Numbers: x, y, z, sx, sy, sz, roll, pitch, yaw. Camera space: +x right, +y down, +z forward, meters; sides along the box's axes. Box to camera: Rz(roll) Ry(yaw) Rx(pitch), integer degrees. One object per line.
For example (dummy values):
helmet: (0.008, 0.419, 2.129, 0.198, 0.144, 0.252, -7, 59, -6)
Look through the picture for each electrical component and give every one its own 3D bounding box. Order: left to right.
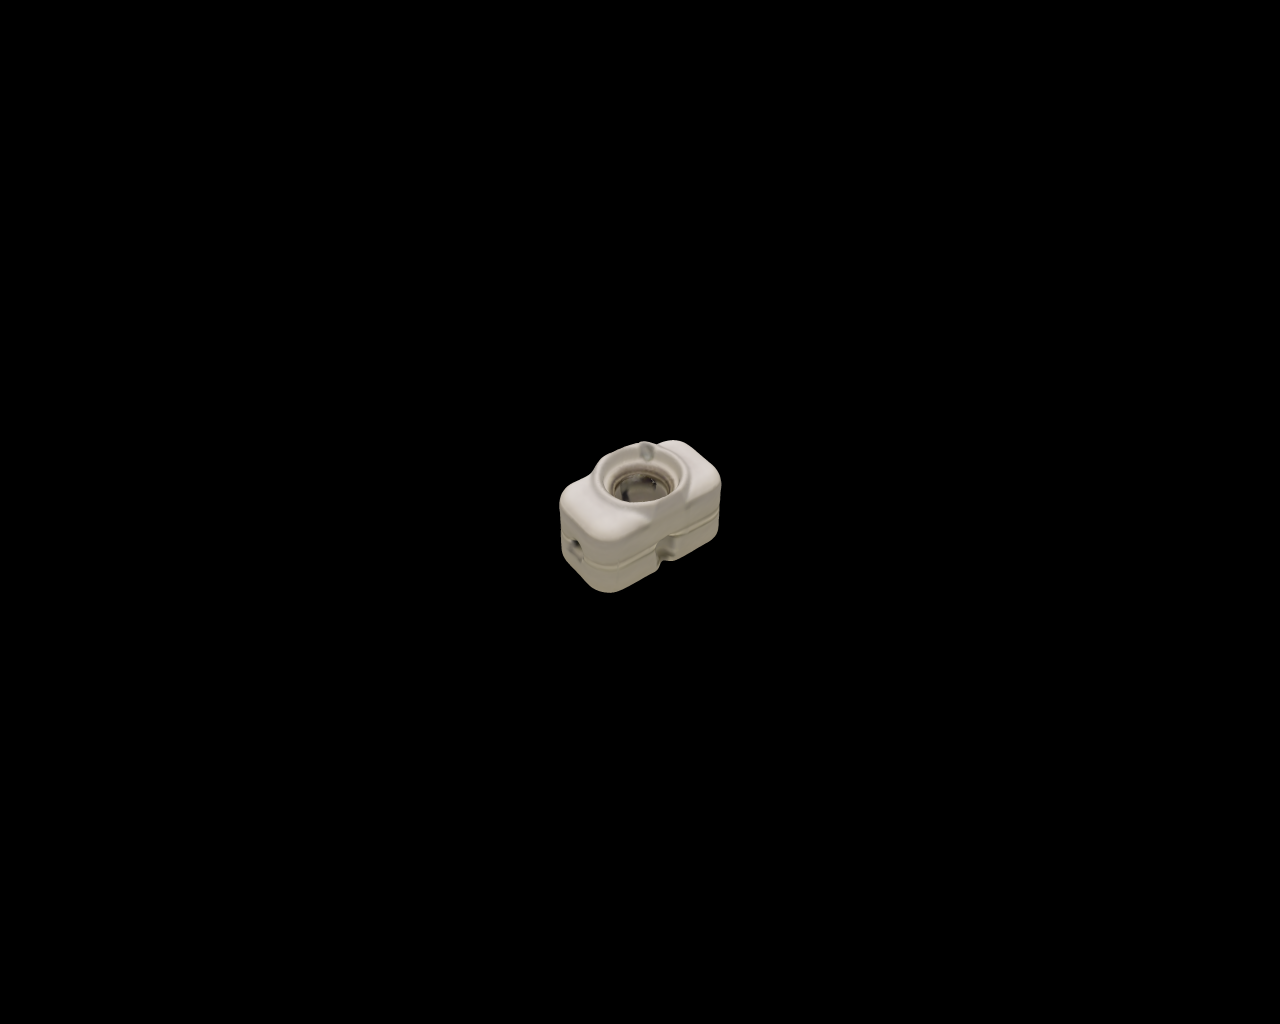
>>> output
electrical component: (0.001, -0.003, 0.650, 0.095, 0.059, 0.054, -27, 50, -25)
